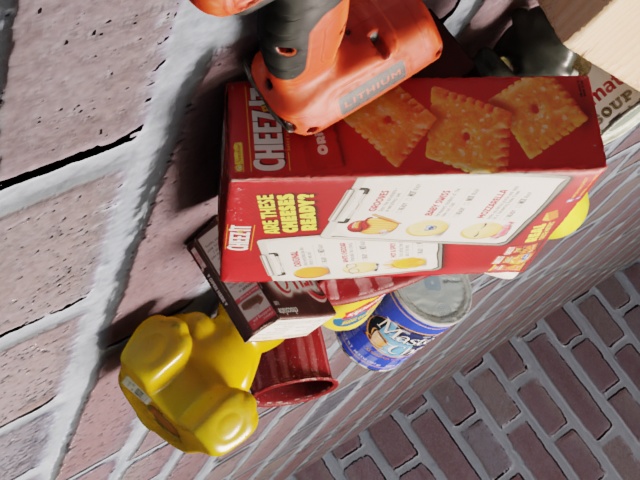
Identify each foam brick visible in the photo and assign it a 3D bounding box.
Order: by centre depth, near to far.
[{"bbox_3d":[0.072,-0.107,0.699,0.053,0.051,0.078,-37,165,10],"label":"foam brick"}]

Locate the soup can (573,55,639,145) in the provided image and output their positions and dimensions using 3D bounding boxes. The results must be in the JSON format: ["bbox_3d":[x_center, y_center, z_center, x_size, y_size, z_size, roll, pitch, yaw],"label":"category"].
[{"bbox_3d":[0.208,-0.131,0.824,0.068,0.102,0.068,-32,166,-9],"label":"soup can"}]

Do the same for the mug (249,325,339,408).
[{"bbox_3d":[-0.046,0.118,1.072,0.117,0.081,0.093,-8,158,-12],"label":"mug"}]

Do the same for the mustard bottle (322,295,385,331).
[{"bbox_3d":[0.038,0.047,1.104,0.096,0.058,0.192,-29,165,-29],"label":"mustard bottle"}]

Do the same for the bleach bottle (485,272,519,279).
[{"bbox_3d":[0.215,-0.048,1.121,0.251,0.102,0.068,119,-12,-59],"label":"bleach bottle"}]

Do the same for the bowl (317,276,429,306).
[{"bbox_3d":[0.057,0.000,0.901,0.162,0.055,0.162,-19,163,-6],"label":"bowl"}]

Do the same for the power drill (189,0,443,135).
[{"bbox_3d":[0.023,-0.133,0.502,0.184,0.057,0.187,-30,162,-6],"label":"power drill"}]

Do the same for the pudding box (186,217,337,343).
[{"bbox_3d":[-0.042,0.030,0.806,0.039,0.090,0.113,-39,165,19],"label":"pudding box"}]

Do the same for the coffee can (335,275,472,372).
[{"bbox_3d":[0.092,0.078,1.217,0.102,0.103,0.141,-24,166,-37],"label":"coffee can"}]

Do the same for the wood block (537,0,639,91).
[{"bbox_3d":[0.229,-0.198,0.629,0.090,0.090,0.206,19,130,-39],"label":"wood block"}]

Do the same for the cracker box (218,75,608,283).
[{"bbox_3d":[0.045,-0.035,0.664,0.213,0.072,0.164,-1,158,-8],"label":"cracker box"}]
